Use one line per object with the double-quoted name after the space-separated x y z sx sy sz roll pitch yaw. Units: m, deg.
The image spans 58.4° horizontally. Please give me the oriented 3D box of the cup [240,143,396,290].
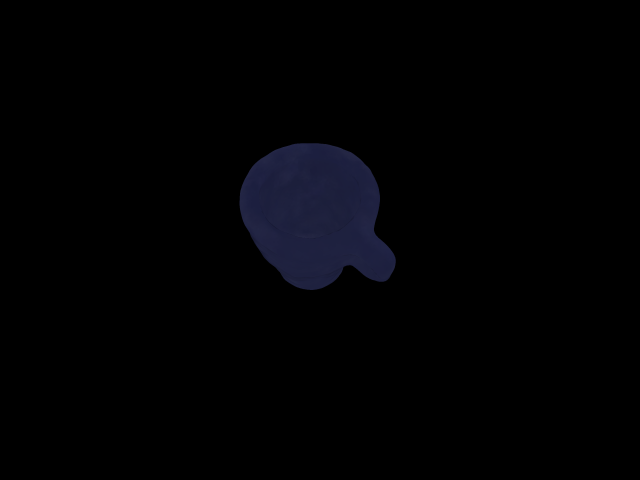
0.004 0.001 0.400 0.117 0.095 0.092 39 66 22 "cup"
